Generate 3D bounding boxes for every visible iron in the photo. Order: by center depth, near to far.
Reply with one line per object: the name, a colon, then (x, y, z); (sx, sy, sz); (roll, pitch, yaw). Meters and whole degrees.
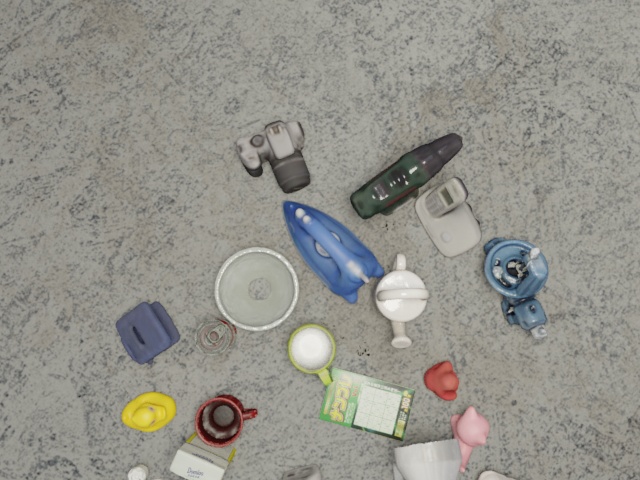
iron: (0.010, 0.004, 1.137); (0.119, 0.141, 0.258); (-45, 86, -5)

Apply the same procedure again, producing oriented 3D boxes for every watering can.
watering can: (0.157, 0.116, 1.101); (0.101, 0.194, 0.173); (-21, 84, -2)

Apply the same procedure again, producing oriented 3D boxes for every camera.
camera: (-0.086, -0.164, 1.174); (0.143, 0.101, 0.137); (-22, 85, -3)

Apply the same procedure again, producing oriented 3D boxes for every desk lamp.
desk lamp: (0.201, 0.453, 1.056); (0.118, 0.213, 0.203); (-8, 84, -1)

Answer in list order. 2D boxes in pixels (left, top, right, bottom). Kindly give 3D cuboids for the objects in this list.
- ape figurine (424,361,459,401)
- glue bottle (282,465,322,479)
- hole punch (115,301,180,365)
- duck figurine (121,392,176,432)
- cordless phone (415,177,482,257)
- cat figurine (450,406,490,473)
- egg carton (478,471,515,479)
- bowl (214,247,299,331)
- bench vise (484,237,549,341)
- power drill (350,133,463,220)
ape figurine: (0.249, 0.280, 1.136); (0.076, 0.092, 0.078); (13, 84, 1)
glue bottle: (-0.035, 0.467, 1.072); (0.078, 0.173, 0.037); (-12, 84, -2)
hole punch: (-0.347, 0.187, 1.139); (0.101, 0.091, 0.108); (-33, 85, -4)
duck figurine: (-0.342, 0.344, 1.125); (0.104, 0.086, 0.077); (-9, 84, -1)
cordless phone: (0.264, -0.048, 1.124); (0.094, 0.185, 0.147); (-32, 85, -4)
cat figurine: (0.287, 0.387, 1.112); (0.067, 0.117, 0.128); (20, 84, 2)
egg carton: (0.371, 0.522, 1.123); (0.150, 0.069, 0.107); (19, 84, 1)
bowl: (-0.124, 0.100, 1.159); (0.167, 0.074, 0.167); (0, 84, -1)
bench vise: (0.403, 0.082, 1.094); (0.121, 0.219, 0.207); (-37, 85, -4)
power drill: (0.160, -0.116, 1.118); (0.229, 0.208, 0.075); (-34, 85, -4)
